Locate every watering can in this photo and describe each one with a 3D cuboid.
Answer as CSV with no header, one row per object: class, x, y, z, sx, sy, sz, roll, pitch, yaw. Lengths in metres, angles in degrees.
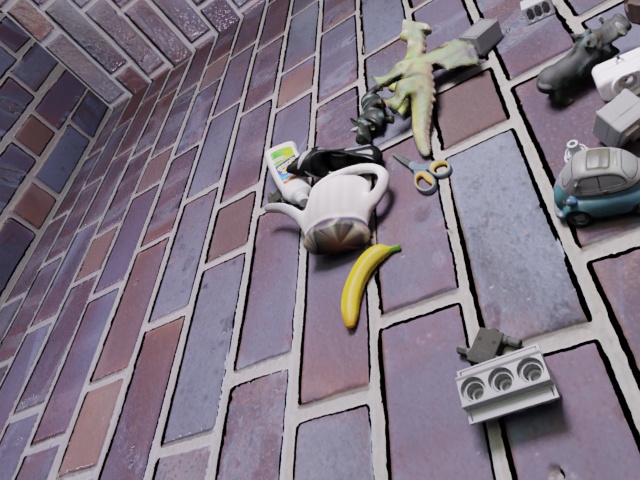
watering can,0.004,-0.059,1.176,0.345,0.102,0.230,-20,43,27

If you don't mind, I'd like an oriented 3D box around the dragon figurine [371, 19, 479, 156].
dragon figurine,0.269,-0.398,1.250,0.240,0.121,0.419,-35,53,18
